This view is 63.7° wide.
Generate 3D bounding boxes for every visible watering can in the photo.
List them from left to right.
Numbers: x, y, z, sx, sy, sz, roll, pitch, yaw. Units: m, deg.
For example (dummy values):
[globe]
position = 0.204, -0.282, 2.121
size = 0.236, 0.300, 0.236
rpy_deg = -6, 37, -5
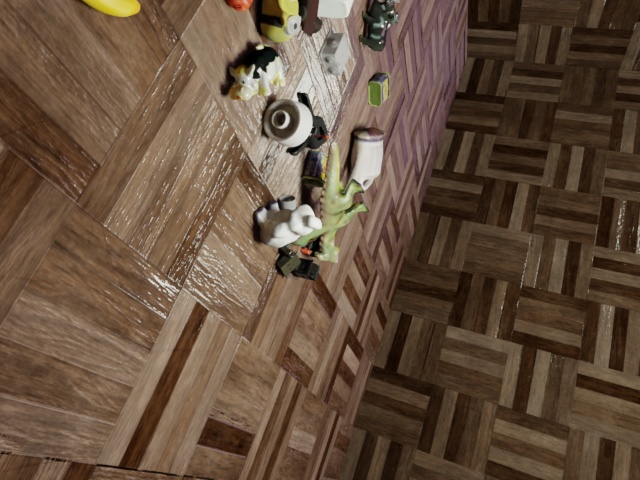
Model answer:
[watering can]
position = 0.148, -0.270, 1.777
size = 0.353, 0.104, 0.221
rpy_deg = -39, 136, -60

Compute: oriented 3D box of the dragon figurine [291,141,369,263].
[dragon figurine]
position = 0.004, -0.073, 1.451
size = 0.245, 0.124, 0.401
rpy_deg = -43, 141, -15

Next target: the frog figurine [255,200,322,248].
[frog figurine]
position = -0.069, -0.033, 1.262
size = 0.137, 0.160, 0.122
rpy_deg = 1, 102, -69
